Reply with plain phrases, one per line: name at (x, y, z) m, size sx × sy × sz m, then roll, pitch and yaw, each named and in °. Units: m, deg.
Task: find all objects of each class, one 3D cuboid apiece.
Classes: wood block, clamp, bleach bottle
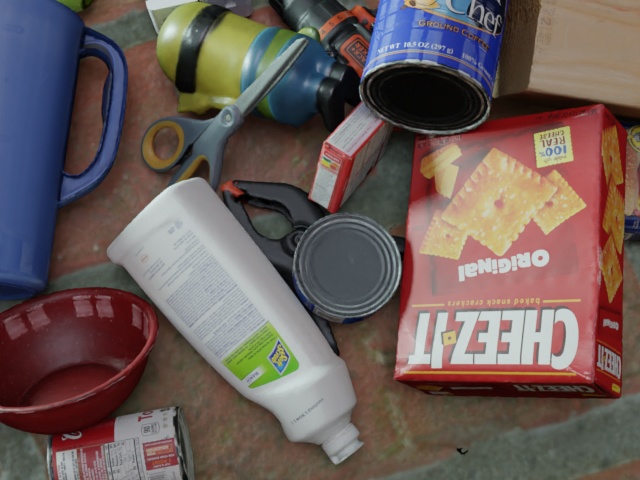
wood block at (0.257, -0.146, 0.869) m, size 0.206 × 0.091 × 0.090 m, roll 8°, pitch 92°, yaw -10°
clamp at (-0.006, 0.001, 0.895) m, size 0.120 × 0.039 × 0.171 m, roll -40°, pitch 81°, yaw -19°
bleach bottle at (-0.058, 0.075, 0.855) m, size 0.103 × 0.068 × 0.251 m, roll -42°, pitch 82°, yaw 28°

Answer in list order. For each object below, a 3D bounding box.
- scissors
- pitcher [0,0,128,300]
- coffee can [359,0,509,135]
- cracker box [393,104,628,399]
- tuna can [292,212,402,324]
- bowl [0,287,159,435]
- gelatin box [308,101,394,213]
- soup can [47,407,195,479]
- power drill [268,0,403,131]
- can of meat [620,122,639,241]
scissors at (-0.088, -0.107, 0.879) m, size 0.096 × 0.016 × 0.202 m, roll 43°, pitch 118°, yaw 22°
pitcher at (-0.259, -0.076, 0.883) m, size 0.149 × 0.144 × 0.243 m, roll -6°, pitch 75°, yaw 32°
coffee can at (0.094, -0.169, 0.839) m, size 0.103 × 0.103 × 0.140 m, roll 11°, pitch 68°, yaw 5°
cracker box at (0.149, 0.012, 0.832) m, size 0.164 × 0.072 × 0.213 m, roll -4°, pitch 71°, yaw 33°
tuna can at (0.020, 0.023, 0.854) m, size 0.086 × 0.034 × 0.086 m, roll 1°, pitch 76°, yaw -6°
bowl at (-0.201, 0.102, 0.837) m, size 0.162 × 0.055 × 0.162 m, roll -7°, pitch 31°, yaw 4°
gelatin box at (0.029, -0.076, 0.882) m, size 0.030 × 0.073 × 0.089 m, roll 32°, pitch 55°, yaw 11°
soup can at (-0.154, 0.172, 0.833) m, size 0.102 × 0.068 × 0.068 m, roll -10°, pitch 74°, yaw -2°
power drill at (0.070, -0.213, 0.944) m, size 0.187 × 0.057 × 0.184 m, roll -41°, pitch 80°, yaw -7°
can of meat at (0.249, -0.049, 0.891) m, size 0.084 × 0.057 × 0.102 m, roll 5°, pitch 74°, yaw 1°
